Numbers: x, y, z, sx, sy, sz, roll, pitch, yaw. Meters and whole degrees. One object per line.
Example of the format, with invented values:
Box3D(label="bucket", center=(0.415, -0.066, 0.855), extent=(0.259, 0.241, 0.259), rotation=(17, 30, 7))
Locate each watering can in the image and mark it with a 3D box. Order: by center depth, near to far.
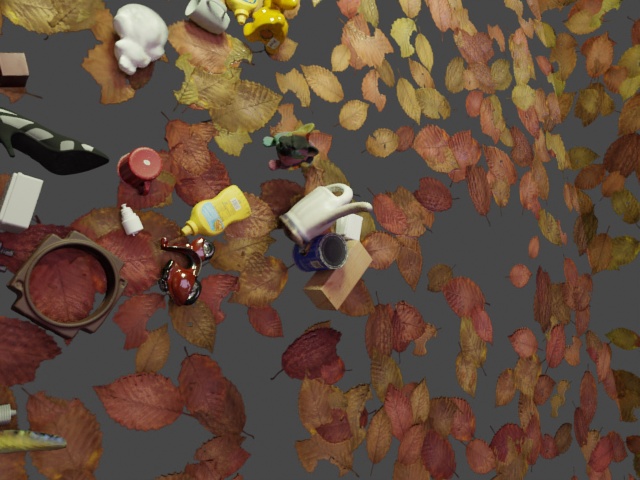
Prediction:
Box3D(label="watering can", center=(0.004, -0.071, 1.410), extent=(0.225, 0.351, 0.103), rotation=(-39, 111, -5))

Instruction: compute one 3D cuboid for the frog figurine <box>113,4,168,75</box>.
Box3D(label="frog figurine", center=(-0.454, -0.495, 1.272), extent=(0.135, 0.122, 0.163), rotation=(49, 44, -42))

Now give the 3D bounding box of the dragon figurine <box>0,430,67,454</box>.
Box3D(label="dragon figurine", center=(-0.708, 0.389, 0.923), extent=(0.407, 0.123, 0.242), rotation=(32, 94, -19))
